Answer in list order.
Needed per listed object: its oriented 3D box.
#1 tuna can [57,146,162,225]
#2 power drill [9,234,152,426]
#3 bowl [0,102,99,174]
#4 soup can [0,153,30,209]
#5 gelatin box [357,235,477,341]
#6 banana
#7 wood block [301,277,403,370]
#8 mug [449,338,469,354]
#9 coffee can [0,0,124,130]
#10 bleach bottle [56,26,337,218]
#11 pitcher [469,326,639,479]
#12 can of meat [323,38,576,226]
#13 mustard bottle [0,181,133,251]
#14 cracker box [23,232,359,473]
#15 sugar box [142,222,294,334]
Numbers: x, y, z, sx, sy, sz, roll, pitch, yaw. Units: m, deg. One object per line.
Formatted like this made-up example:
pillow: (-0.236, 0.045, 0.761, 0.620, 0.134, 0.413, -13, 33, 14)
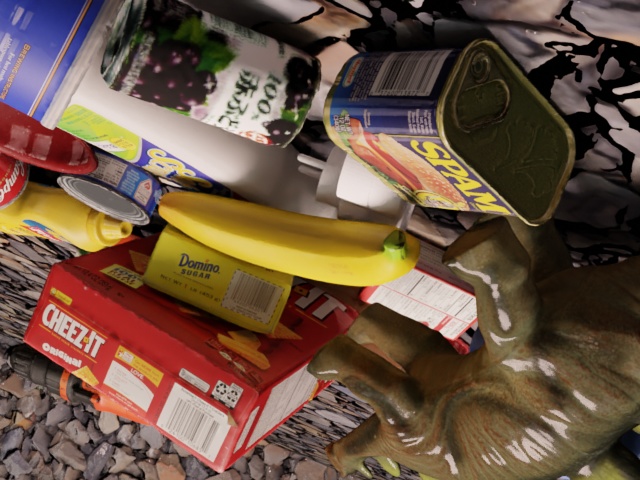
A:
tuna can: (-0.180, -0.048, 0.922, 0.086, 0.033, 0.086, 21, 164, 6)
power drill: (-0.219, 0.088, 1.137, 0.184, 0.187, 0.057, 17, 165, 13)
bowl: (-0.218, -0.107, 0.740, 0.162, 0.055, 0.162, 21, 164, 6)
soup can: (-0.313, -0.076, 0.948, 0.069, 0.068, 0.102, 17, 163, 20)
gelatin box: (0.083, 0.036, 0.814, 0.089, 0.030, 0.073, 24, 147, -6)
banana: (-0.011, -0.003, 0.636, 0.198, 0.037, 0.069, 7, 153, 41)
wood block: (-0.007, 0.056, 0.919, 0.206, 0.090, 0.090, 18, 163, 18)
mug: (0.093, 0.133, 1.048, 0.093, 0.081, 0.117, 16, 163, 21)
coffee can: (-0.168, -0.131, 0.512, 0.140, 0.102, 0.103, 27, 164, -16)
bleach bottle: (-0.070, -0.060, 0.684, 0.250, 0.068, 0.103, 29, 163, -30)
pitcher: (0.233, 0.104, 0.713, 0.243, 0.149, 0.145, 0, 137, 47)
can of meat: (0.064, -0.054, 0.533, 0.084, 0.057, 0.102, 9, 159, 47)
mustard bottle: (-0.256, -0.025, 1.052, 0.192, 0.058, 0.096, 10, 167, 37)
cracker box: (-0.079, 0.063, 0.768, 0.164, 0.072, 0.213, 30, -162, 14)
sugar box: (-0.062, 0.004, 0.765, 0.093, 0.048, 0.176, 24, -162, -5)
